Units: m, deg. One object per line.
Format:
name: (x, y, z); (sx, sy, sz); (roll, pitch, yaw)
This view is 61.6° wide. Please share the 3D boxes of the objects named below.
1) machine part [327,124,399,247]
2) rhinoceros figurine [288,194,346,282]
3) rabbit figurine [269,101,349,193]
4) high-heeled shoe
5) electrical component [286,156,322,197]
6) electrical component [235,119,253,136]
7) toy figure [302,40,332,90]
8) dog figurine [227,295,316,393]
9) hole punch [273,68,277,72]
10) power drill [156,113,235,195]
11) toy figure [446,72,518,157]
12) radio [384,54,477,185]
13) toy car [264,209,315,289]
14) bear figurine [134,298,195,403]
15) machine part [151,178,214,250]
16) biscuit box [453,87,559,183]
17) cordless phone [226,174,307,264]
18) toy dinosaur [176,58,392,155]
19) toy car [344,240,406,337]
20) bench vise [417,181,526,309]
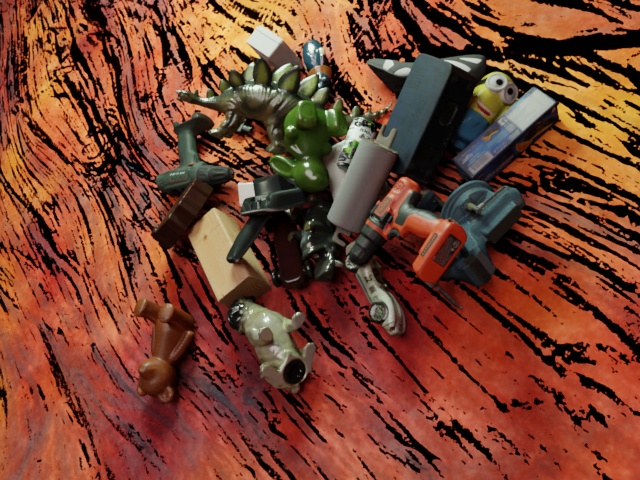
machine part: (0.079, -0.102, 1.016); (0.079, 0.079, 0.243); (36, 110, 34)
rhinoceros figurine: (-0.002, -0.003, 1.087); (0.073, 0.112, 0.190); (-35, 42, 35)
rabbit figurine: (-0.032, -0.174, 1.091); (0.159, 0.121, 0.170); (-14, 74, 44)
high-heeled shoe: (0.222, -0.370, 1.135); (0.145, 0.086, 0.249); (-48, 60, -1)
electrical component: (-0.030, -0.162, 1.200); (0.075, 0.047, 0.119); (34, 89, 34)
electrical component: (-0.200, -0.300, 1.364); (0.094, 0.021, 0.063); (20, 80, 34)
toy figure: (-0.004, -0.408, 1.284); (0.058, 0.064, 0.154); (-6, 66, -15)
dog figurine: (-0.108, 0.205, 1.071); (0.191, 0.121, 0.172); (5, 100, 56)
hole punch: (-0.114, -0.344, 1.309); (0.142, 0.092, 0.116); (-60, 21, -2)
power drill: (-0.309, -0.213, 1.360); (0.232, 0.086, 0.207); (-15, 71, 25)
toy figure: (0.301, -0.243, 1.036); (0.180, 0.082, 0.089); (-52, 30, 8)
radio: (0.197, -0.228, 1.026); (0.131, 0.073, 0.229); (46, 117, 57)
toy car: (-0.066, 0.014, 1.140); (0.089, 0.053, 0.202); (-19, 56, 9)
bear figurine: (-0.352, 0.240, 1.158); (0.120, 0.131, 0.196); (8, 68, 33)
machine part: (-0.322, -0.064, 1.255); (0.179, 0.056, 0.179); (-46, 17, 19)
biscuit box: (0.345, -0.185, 0.998); (0.202, 0.062, 0.059); (-42, 57, 7)
cordless phone: (-0.121, -0.034, 1.080); (0.147, 0.088, 0.184); (-2, 54, 56)
toy dinosaur: (-0.085, -0.290, 1.193); (0.472, 0.105, 0.198); (12, 108, -2)
toy car: (0.104, 0.090, 1.005); (0.056, 0.073, 0.202); (-34, 57, 13)
bench vise: (0.238, -0.022, 0.961); (0.223, 0.128, 0.241); (-55, 35, 9)
